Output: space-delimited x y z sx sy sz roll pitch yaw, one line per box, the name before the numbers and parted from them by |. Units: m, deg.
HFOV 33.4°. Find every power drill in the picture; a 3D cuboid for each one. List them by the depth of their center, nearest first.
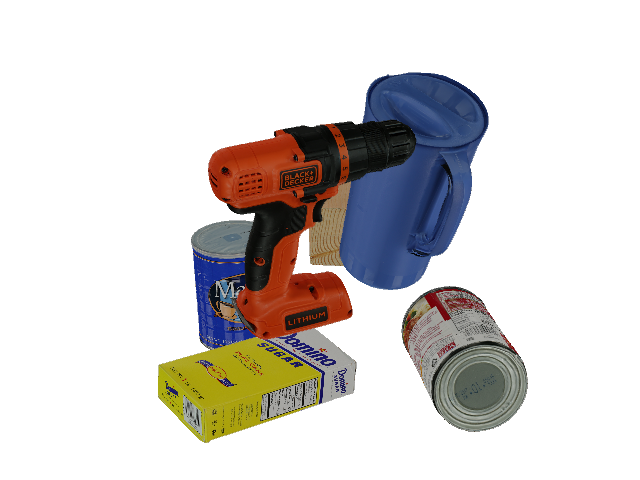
power drill | -0.006 -0.013 0.924 0.184 0.188 0.057 -12 35 -20

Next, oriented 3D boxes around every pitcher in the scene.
pitcher | 0.098 -0.053 1.199 0.145 0.243 0.149 22 44 10

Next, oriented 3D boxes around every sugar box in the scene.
sugar box | -0.061 0.136 1.053 0.175 0.048 0.093 -16 33 -32

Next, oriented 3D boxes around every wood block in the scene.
wood block | 0.030 -0.051 1.524 0.091 0.090 0.206 2 28 -3

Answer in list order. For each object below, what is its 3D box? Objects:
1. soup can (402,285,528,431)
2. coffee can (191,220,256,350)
soup can | 0.101 0.082 0.756 0.068 0.068 0.102 0 19 -7
coffee can | -0.108 0.058 1.353 0.103 0.140 0.103 -1 24 0
